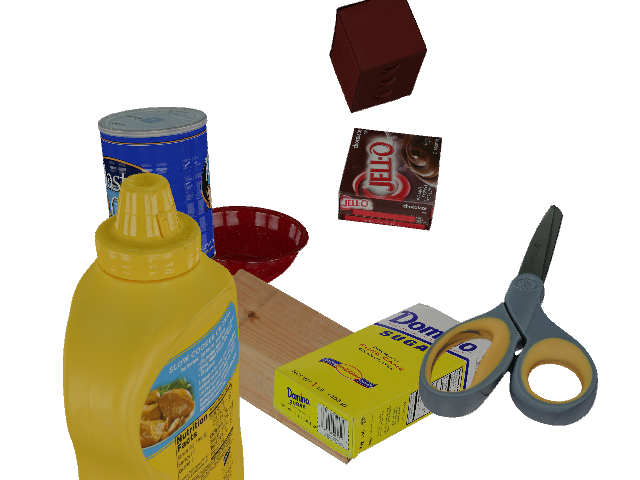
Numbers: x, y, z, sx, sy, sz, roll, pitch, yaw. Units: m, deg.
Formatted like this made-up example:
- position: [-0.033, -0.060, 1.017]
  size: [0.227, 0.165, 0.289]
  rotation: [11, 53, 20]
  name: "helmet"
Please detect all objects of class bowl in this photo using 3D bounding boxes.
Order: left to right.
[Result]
- position: [-0.097, 0.013, 1.319]
  size: [0.162, 0.055, 0.162]
  rotation: [4, 25, -2]
  name: "bowl"

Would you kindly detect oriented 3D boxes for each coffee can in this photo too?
- position: [-0.156, -0.050, 1.032]
  size: [0.103, 0.140, 0.103]
  rotation: [-2, 19, 0]
  name: "coffee can"

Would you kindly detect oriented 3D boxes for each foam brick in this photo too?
- position: [0.041, -0.138, 0.788]
  size: [0.053, 0.051, 0.078]
  rotation: [-18, -14, -8]
  name: "foam brick"

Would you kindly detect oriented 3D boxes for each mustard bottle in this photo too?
- position: [-0.068, 0.062, 0.449]
  size: [0.058, 0.192, 0.096]
  rotation: [14, 30, 22]
  name: "mustard bottle"

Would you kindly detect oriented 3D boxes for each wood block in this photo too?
- position: [-0.029, 0.128, 1.114]
  size: [0.206, 0.090, 0.090]
  rotation: [29, 48, 22]
  name: "wood block"

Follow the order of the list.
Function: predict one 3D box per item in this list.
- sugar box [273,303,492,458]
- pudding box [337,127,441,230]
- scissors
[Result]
- position: [0.056, 0.110, 0.883]
  size: [0.175, 0.048, 0.093]
  rotation: [-23, 37, -38]
  name: "sugar box"
- position: [0.068, -0.061, 1.033]
  size: [0.090, 0.039, 0.113]
  rotation: [8, 38, 5]
  name: "pudding box"
- position: [0.126, 0.038, 0.580]
  size: [0.096, 0.016, 0.201]
  rotation: [19, 39, 31]
  name: "scissors"
